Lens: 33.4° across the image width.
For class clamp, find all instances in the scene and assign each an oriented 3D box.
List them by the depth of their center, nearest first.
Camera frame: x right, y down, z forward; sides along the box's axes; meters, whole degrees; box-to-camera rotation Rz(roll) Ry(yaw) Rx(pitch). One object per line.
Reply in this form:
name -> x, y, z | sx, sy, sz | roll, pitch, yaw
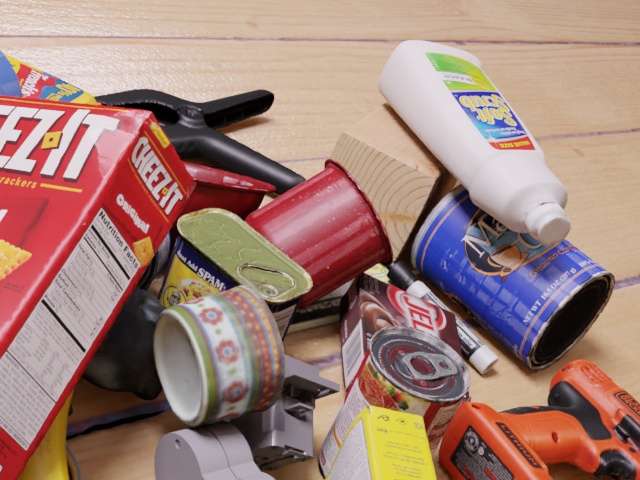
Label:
clamp -> -0.115, -0.096, 0.982 | 0.209, 0.036, 0.165 | 2, 38, -27

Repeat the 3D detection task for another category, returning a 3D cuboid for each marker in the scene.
marker -> 0.098, 0.061, 0.876 | 0.121, 0.020, 0.020 | 46, 37, 22

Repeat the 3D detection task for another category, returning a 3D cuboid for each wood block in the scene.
wood block -> 0.074, -0.066, 0.988 | 0.091, 0.090, 0.205 | 29, 26, 9

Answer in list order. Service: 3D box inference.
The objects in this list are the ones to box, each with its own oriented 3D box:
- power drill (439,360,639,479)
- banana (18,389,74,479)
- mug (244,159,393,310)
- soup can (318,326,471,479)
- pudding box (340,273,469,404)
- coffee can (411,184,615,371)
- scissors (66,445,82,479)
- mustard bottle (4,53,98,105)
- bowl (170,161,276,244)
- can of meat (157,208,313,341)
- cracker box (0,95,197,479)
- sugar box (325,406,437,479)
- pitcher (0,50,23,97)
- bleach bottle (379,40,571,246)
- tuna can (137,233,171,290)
power drill -> 0.191, 0.164, 0.757 | 0.187, 0.057, 0.185 | -1, 34, -39
banana -> -0.141, 0.082, 0.592 | 0.069, 0.037, 0.198 | 5, 63, -8
mug -> -0.005, 0.001, 0.812 | 0.081, 0.117, 0.093 | -31, 85, -11
soup can -> 0.046, 0.116, 0.689 | 0.068, 0.102, 0.068 | 16, 31, -10
pudding box -> 0.062, 0.082, 0.805 | 0.090, 0.039, 0.113 | 23, 32, -14
coffee can -> 0.161, 0.027, 0.904 | 0.102, 0.103, 0.140 | -14, 46, -45
scissors -> -0.152, 0.172, 0.555 | 0.096, 0.016, 0.202 | 3, 35, -27
mustard bottle -> -0.249, -0.113, 0.900 | 0.191, 0.058, 0.096 | 25, 25, 3
bowl -> -0.118, -0.032, 0.827 | 0.162, 0.055, 0.162 | 12, 6, -2
can of meat -> -0.065, 0.041, 0.751 | 0.102, 0.084, 0.057 | 38, 33, 24
cracker box -> -0.191, 0.018, 0.575 | 0.164, 0.072, 0.213 | 10, 56, 28
sugar box -> 0.036, 0.185, 0.584 | 0.048, 0.093, 0.176 | 12, 33, -16
pitcher -> -0.303, -0.067, 0.731 | 0.145, 0.149, 0.242 | -14, 16, 24
bleach bottle -> 0.140, -0.079, 0.894 | 0.102, 0.068, 0.251 | 9, 32, -30
tuna can -> -0.150, 0.001, 0.757 | 0.086, 0.086, 0.033 | 24, 29, 2
